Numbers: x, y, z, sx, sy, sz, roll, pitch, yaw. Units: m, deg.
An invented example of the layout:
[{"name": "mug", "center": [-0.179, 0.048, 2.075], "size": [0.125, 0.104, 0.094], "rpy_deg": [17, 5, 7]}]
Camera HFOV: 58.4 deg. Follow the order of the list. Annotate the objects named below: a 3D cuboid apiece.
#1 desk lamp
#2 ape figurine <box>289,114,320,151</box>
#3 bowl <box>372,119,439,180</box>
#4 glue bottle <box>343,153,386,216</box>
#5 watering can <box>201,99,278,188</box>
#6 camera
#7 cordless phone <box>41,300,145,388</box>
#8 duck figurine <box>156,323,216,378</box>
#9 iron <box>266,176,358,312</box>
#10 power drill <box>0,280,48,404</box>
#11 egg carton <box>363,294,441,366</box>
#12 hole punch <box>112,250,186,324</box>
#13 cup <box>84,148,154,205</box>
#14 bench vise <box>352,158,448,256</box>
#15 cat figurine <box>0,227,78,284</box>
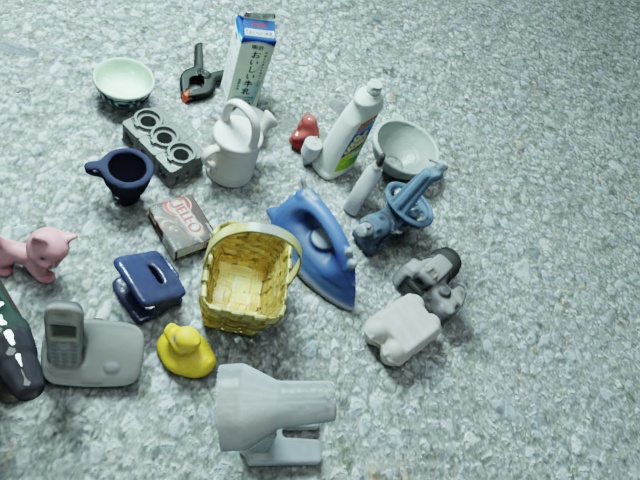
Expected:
[{"name": "desk lamp", "center": [-0.069, 0.263, 0.858], "size": [0.204, 0.213, 0.118], "rpy_deg": [6, 57, -17]}, {"name": "ape figurine", "center": [-0.030, -0.244, 1.275], "size": [0.078, 0.092, 0.076], "rpy_deg": [-29, 72, -33]}, {"name": "bowl", "center": [0.190, -0.199, 1.341], "size": [0.168, 0.074, 0.167], "rpy_deg": [10, 56, -15]}, {"name": "glue bottle", "center": [0.101, -0.125, 1.198], "size": [0.037, 0.173, 0.078], "rpy_deg": [32, 53, 2]}, {"name": "watering can", "center": [-0.160, -0.204, 1.135], "size": [0.101, 0.194, 0.173], "rpy_deg": [29, 53, -1]}, {"name": "camera", "center": [0.245, 0.078, 1.167], "size": [0.143, 0.100, 0.137], "rpy_deg": [46, 55, 12]}, {"name": "cordless phone", "center": [-0.335, 0.148, 0.848], "size": [0.148, 0.185, 0.094], "rpy_deg": [4, 57, -18]}, {"name": "duck figurine", "center": [-0.215, 0.175, 0.938], "size": [0.104, 0.086, 0.078], "rpy_deg": [34, 53, 3]}, {"name": "iron", "center": [0.010, 0.004, 1.100], "size": [0.119, 0.141, 0.258], "rpy_deg": [-26, 71, -32]}, {"name": "power drill", "center": [-0.435, 0.149, 0.795], "size": [0.076, 0.208, 0.229], "rpy_deg": [-28, 71, -32]}, {"name": "egg carton", "center": [0.157, 0.169, 1.095], "size": [0.151, 0.069, 0.107], "rpy_deg": [-30, 73, -33]}, {"name": "hole punch", "center": [-0.290, 0.069, 0.975], "size": [0.101, 0.091, 0.108], "rpy_deg": [-29, 72, -33]}, {"name": "cup", "center": [-0.370, -0.109, 1.055], "size": [0.118, 0.095, 0.091], "rpy_deg": [2, 58, -19]}, {"name": "bench vise", "center": [0.171, -0.061, 1.154], "size": [0.121, 0.219, 0.208], "rpy_deg": [37, 53, 5]}, {"name": "cat figurine", "center": [-0.463, 0.013, 0.927], "size": [0.128, 0.117, 0.067], "rpy_deg": [10, 56, -15]}]
